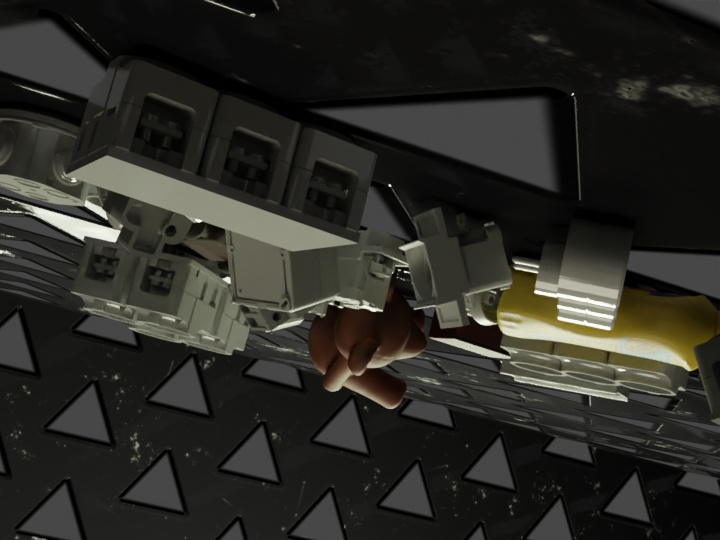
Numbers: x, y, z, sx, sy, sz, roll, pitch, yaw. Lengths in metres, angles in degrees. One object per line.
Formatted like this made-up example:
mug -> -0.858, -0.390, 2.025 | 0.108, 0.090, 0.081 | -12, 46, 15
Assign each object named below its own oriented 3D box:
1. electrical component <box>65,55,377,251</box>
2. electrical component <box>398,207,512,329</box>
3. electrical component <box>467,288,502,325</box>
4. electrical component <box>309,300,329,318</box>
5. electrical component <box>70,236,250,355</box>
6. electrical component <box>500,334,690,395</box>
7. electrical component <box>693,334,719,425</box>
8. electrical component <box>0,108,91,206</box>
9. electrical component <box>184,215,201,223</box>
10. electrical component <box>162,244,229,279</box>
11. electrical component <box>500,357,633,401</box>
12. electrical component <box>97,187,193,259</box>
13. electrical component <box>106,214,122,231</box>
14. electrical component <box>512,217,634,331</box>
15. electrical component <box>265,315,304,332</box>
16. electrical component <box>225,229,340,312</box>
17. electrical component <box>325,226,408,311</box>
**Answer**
electrical component -> -0.078, -0.064, 0.615 | 0.150, 0.061, 0.089 | 19, 169, -27
electrical component -> 0.067, -0.003, 0.735 | 0.064, 0.081, 0.042 | -13, 179, -17
electrical component -> 0.100, 0.020, 0.907 | 0.066, 0.048, 0.055 | 20, 176, -34
electrical component -> -0.058, 0.007, 1.027 | 0.062, 0.061, 0.096 | 14, 179, -4
electrical component -> -0.180, 0.030, 1.015 | 0.105, 0.060, 0.186 | 12, 170, 16
electrical component -> 0.214, 0.067, 0.968 | 0.150, 0.061, 0.089 | 8, 169, 31
electrical component -> 0.320, 0.077, 0.754 | 0.105, 0.060, 0.186 | -25, 150, 30
electrical component -> -0.225, -0.080, 0.764 | 0.080, 0.051, 0.080 | 13, 171, 2
electrical component -> -0.101, -0.061, 0.703 | 0.066, 0.048, 0.055 | -13, 162, 11
electrical component -> -0.145, -0.014, 1.046 | 0.077, 0.047, 0.066 | 20, 169, -33
electrical component -> 0.211, 0.087, 1.084 | 0.121, 0.063, 0.079 | 8, 169, 31
electrical component -> -0.151, -0.054, 0.760 | 0.058, 0.078, 0.057 | 21, -173, -42
electrical component -> -0.190, -0.055, 0.902 | 0.040, 0.040, 0.046 | 17, 164, -19
electrical component -> 0.138, 0.001, 0.717 | 0.074, 0.052, 0.138 | 11, 170, 13
electrical component -> -0.068, 0.023, 1.124 | 0.077, 0.065, 0.047 | -14, 174, -10
electrical component -> -0.054, -0.024, 0.764 | 0.062, 0.096, 0.061 | 6, -165, 40
electrical component -> 0.000, 0.000, 0.874 | 0.042, 0.063, 0.081 | 21, 168, -41
